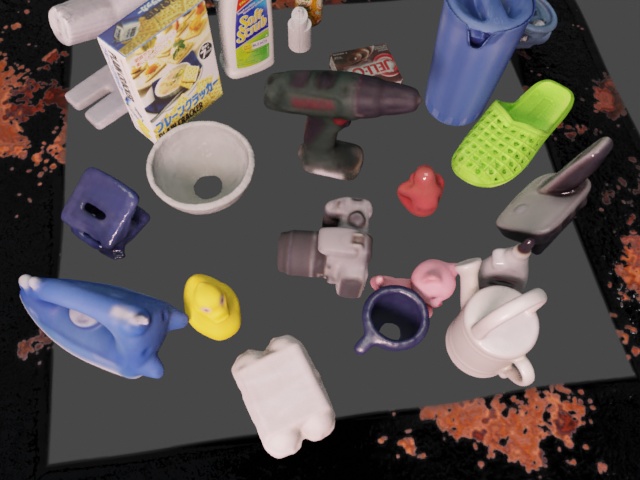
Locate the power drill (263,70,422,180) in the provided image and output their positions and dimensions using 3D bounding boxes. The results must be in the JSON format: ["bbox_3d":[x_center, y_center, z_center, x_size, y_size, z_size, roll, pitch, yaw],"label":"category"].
[{"bbox_3d":[0.029,-0.182,0.887,0.229,0.208,0.075,12,64,4],"label":"power drill"}]

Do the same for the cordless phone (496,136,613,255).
[{"bbox_3d":[0.354,-0.073,0.858,0.094,0.185,0.148,39,69,16],"label":"cordless phone"}]

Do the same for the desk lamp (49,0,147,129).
[{"bbox_3d":[-0.339,-0.324,0.940,0.117,0.213,0.203,39,69,16],"label":"desk lamp"}]

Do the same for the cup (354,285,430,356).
[{"bbox_3d":[0.091,0.129,0.800,0.118,0.095,0.091,-39,71,-18],"label":"cup"}]

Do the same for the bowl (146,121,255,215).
[{"bbox_3d":[-0.185,-0.104,0.915,0.167,0.075,0.167,1,64,-2],"label":"bowl"}]

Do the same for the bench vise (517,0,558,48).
[{"bbox_3d":[0.342,-0.403,1.000,0.208,0.220,0.121,-34,69,-17],"label":"bench vise"}]

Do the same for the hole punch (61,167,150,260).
[{"bbox_3d":[-0.329,-0.040,0.870,0.108,0.091,0.101,30,67,12],"label":"hole punch"}]

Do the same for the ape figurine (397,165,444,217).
[{"bbox_3d":[0.163,-0.085,0.909,0.078,0.092,0.076,1,64,-1],"label":"ape figurine"}]

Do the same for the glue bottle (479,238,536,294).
[{"bbox_3d":[0.266,0.038,0.807,0.078,0.173,0.037,9,64,3],"label":"glue bottle"}]

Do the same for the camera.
[{"bbox_3d":[0.008,0.003,0.856,0.137,0.101,0.143,4,64,0],"label":"camera"}]

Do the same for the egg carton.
[{"bbox_3d":[-0.048,0.207,0.771,0.107,0.069,0.150,-24,67,-13],"label":"egg carton"}]

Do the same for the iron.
[{"bbox_3d":[-0.320,0.094,0.777,0.258,0.141,0.119,18,65,7],"label":"iron"}]

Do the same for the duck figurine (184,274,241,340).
[{"bbox_3d":[-0.158,0.086,0.817,0.077,0.086,0.104,-32,69,-16],"label":"duck figurine"}]

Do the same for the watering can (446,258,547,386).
[{"bbox_3d":[0.231,0.107,0.761,0.172,0.194,0.101,41,70,17],"label":"watering can"}]

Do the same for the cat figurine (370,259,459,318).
[{"bbox_3d":[0.138,0.064,0.821,0.128,0.118,0.067,2,64,-1],"label":"cat figurine"}]
